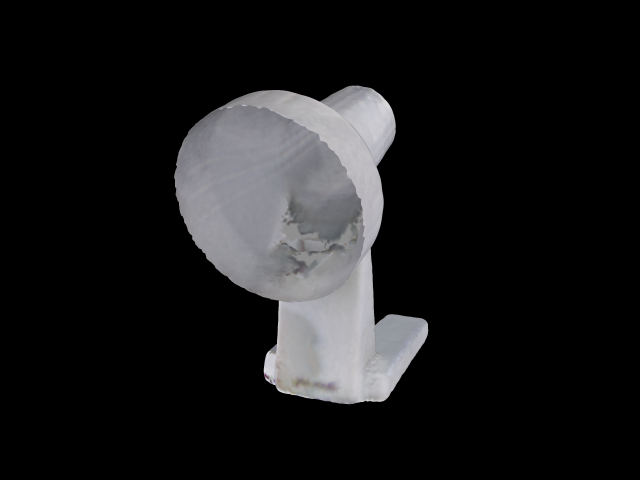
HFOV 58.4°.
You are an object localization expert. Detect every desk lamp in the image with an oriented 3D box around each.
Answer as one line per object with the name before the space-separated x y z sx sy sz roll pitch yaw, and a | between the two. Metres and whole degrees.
desk lamp | 0.004 0.001 0.400 0.117 0.213 0.204 6 15 23
